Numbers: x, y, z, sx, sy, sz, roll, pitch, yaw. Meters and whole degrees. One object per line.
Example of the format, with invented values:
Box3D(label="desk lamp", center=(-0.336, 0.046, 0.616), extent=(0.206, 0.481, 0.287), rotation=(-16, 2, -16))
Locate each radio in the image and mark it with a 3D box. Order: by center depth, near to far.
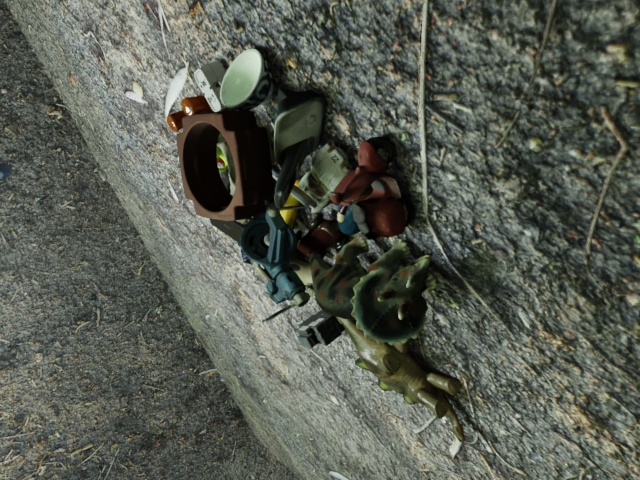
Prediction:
Box3D(label="radio", center=(-0.177, -0.063, 1.339), extent=(0.230, 0.131, 0.073), rotation=(30, 145, 42))

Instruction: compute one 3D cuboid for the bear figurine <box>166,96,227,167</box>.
Box3D(label="bear figurine", center=(-0.249, -0.236, 1.265), extent=(0.120, 0.132, 0.195), rotation=(-21, 96, 46))

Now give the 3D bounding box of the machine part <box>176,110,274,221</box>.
Box3D(label="machine part", center=(-0.181, -0.143, 1.027), extent=(0.202, 0.087, 0.200), rotation=(8, 109, 43))

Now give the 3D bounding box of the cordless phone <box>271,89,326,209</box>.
Box3D(label="cordless phone", center=(-0.053, -0.159, 0.940), extent=(0.089, 0.184, 0.146), rotation=(14, 148, 3))

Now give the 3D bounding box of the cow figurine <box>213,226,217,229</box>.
Box3D(label="cow figurine", center=(-0.210, -0.049, 1.475), extent=(0.168, 0.098, 0.068), rotation=(21, 111, 37))

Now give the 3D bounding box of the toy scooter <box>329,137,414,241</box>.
Box3D(label="toy scooter", center=(0.079, -0.066, 0.879), extent=(0.075, 0.135, 0.183), rotation=(20, 139, 49))

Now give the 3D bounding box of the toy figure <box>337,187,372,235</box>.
Box3D(label="toy figure", center=(0.062, -0.073, 0.980), extent=(0.058, 0.064, 0.154), rotation=(24, 141, 14))

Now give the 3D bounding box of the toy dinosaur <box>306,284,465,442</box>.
Box3D(label="toy dinosaur", center=(0.144, 0.255, 1.169), extent=(0.471, 0.105, 0.198), rotation=(49, 156, 3))

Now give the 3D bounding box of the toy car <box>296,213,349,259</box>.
Box3D(label="toy car", center=(-0.002, -0.004, 1.196), extent=(0.089, 0.053, 0.202), rotation=(36, 157, -7))

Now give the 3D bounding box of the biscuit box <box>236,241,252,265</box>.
Box3D(label="biscuit box", center=(-0.175, 0.028, 1.441), extent=(0.202, 0.063, 0.059), rotation=(99, 151, -84))

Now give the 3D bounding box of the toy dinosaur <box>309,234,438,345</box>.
Box3D(label="toy dinosaur", center=(0.065, 0.088, 0.990), extent=(0.405, 0.192, 0.131), rotation=(-3, 119, 50))

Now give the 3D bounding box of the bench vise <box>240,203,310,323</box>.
Box3D(label="bench vise", center=(-0.091, 0.025, 1.113), extent=(0.240, 0.129, 0.224), rotation=(100, 150, -52))

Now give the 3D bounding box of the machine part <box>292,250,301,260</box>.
Box3D(label="machine part", center=(-0.081, 0.069, 1.395), extent=(0.079, 0.079, 0.242), rotation=(19, 136, 52))

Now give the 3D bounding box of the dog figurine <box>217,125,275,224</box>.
Box3D(label="dog figurine", center=(-0.133, -0.136, 1.137), extent=(0.172, 0.121, 0.190), rotation=(-7, 100, 46))

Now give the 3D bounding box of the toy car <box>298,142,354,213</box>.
Box3D(label="toy car", center=(0.008, -0.117, 1.036), extent=(0.073, 0.056, 0.201), rotation=(53, 155, 6))

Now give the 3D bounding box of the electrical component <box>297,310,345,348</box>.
Box3D(label="electrical component", center=(0.008, 0.218, 1.349), extent=(0.058, 0.134, 0.115), rotation=(59, 157, -6))

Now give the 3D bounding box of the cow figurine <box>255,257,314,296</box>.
Box3D(label="cow figurine", center=(-0.065, 0.078, 1.300), extent=(0.195, 0.085, 0.127), rotation=(12, 131, 13))

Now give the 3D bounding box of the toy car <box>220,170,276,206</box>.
Box3D(label="toy car", center=(-0.171, -0.123, 1.268), extent=(0.103, 0.162, 0.109), rotation=(-80, -22, -81))
